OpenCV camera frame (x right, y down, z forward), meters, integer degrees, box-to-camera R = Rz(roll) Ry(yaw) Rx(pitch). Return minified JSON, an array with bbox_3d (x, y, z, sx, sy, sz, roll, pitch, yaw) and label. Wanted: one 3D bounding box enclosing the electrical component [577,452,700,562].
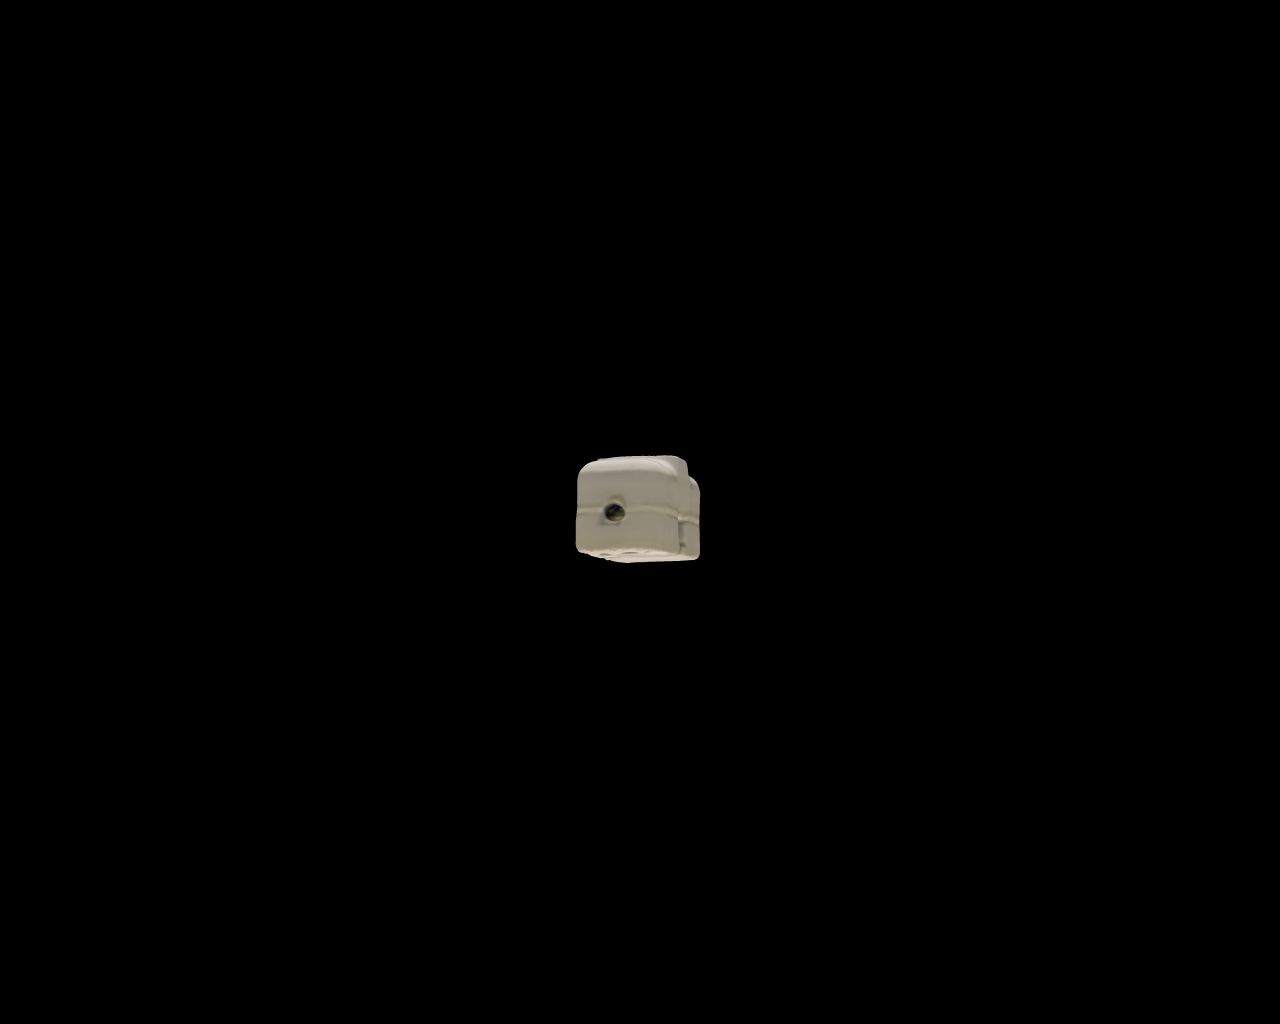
[{"bbox_3d":[0.001,-0.003,0.650,0.054,0.059,0.095,-2,-7,19],"label":"electrical component"}]
